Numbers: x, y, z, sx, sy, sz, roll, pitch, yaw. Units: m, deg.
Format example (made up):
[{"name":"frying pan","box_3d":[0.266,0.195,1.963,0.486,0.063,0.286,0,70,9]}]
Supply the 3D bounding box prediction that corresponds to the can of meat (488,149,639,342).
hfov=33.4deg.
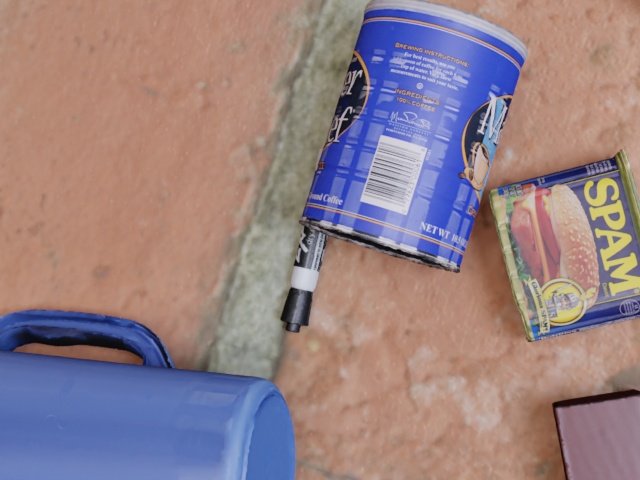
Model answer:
[{"name":"can of meat","box_3d":[0.154,0.006,0.644,0.084,0.057,0.102,-14,81,13]}]

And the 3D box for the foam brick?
[{"name":"foam brick","box_3d":[0.170,0.131,0.629,0.051,0.053,0.078,-10,83,10]}]

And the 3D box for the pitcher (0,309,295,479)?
[{"name":"pitcher","box_3d":[-0.141,0.123,0.648,0.243,0.144,0.149,0,92,17]}]

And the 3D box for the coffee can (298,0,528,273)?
[{"name":"coffee can","box_3d":[0.056,-0.062,0.646,0.103,0.102,0.140,17,88,12]}]

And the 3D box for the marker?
[{"name":"marker","box_3d":[-0.005,0.001,0.695,0.020,0.020,0.121,12,87,12]}]
